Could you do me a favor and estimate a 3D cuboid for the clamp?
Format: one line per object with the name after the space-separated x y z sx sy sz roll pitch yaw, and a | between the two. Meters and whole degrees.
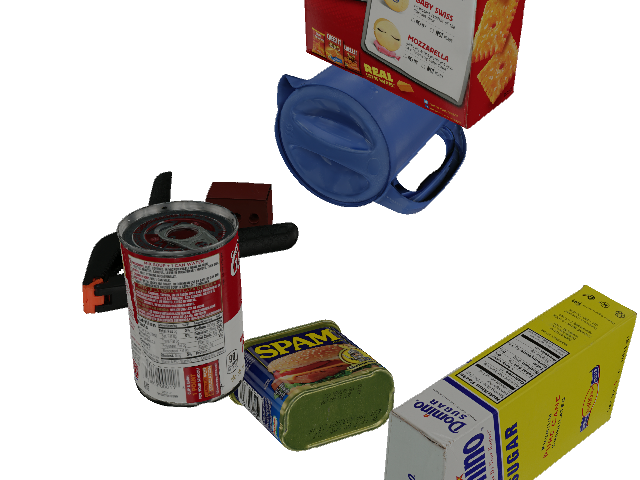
-0.145 0.002 0.967 0.165 0.036 0.209 27 39 31 | clamp

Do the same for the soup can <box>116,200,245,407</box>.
-0.079 0.037 0.617 0.068 0.102 0.068 -1 26 0 | soup can

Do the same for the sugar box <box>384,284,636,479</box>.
0.112 0.104 0.626 0.048 0.093 0.175 30 44 35 | sugar box

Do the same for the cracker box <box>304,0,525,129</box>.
0.067 -0.209 0.770 0.164 0.214 0.072 31 52 30 | cracker box

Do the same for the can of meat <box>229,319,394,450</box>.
-0.007 0.109 0.803 0.101 0.057 0.084 -12 27 -29 | can of meat

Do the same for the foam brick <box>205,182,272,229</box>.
-0.100 -0.038 1.321 0.078 0.053 0.051 2 28 5 | foam brick

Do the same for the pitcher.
0.079 -0.139 1.096 0.145 0.149 0.242 10 37 35 | pitcher
